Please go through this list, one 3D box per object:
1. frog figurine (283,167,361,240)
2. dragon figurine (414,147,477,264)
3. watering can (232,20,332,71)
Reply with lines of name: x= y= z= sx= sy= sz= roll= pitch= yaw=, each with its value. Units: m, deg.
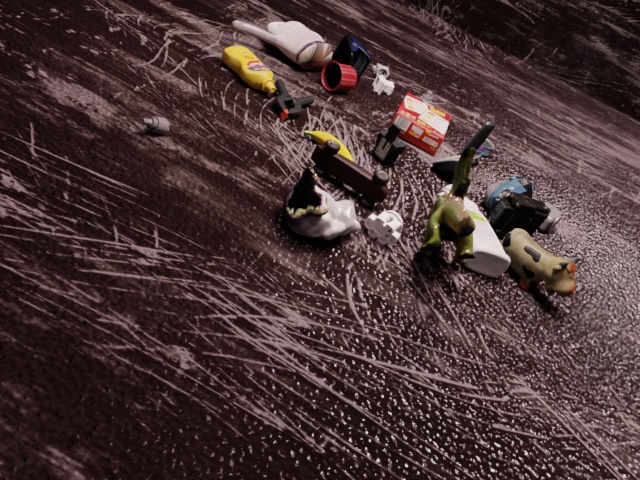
frog figurine: x=0.003 y=-0.053 z=1.047 sx=0.140 sy=0.122 sz=0.157 roll=47 pitch=4 yaw=38
dragon figurine: x=0.282 y=-0.081 z=1.074 sx=0.122 sy=0.405 sz=0.246 roll=11 pitch=77 yaw=2
watering can: x=-0.100 y=-0.638 z=1.662 sx=0.351 sy=0.102 sz=0.227 roll=-20 pitch=57 yaw=-45
